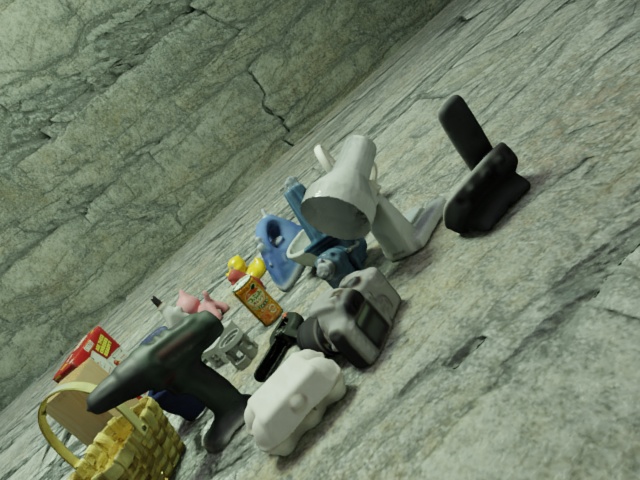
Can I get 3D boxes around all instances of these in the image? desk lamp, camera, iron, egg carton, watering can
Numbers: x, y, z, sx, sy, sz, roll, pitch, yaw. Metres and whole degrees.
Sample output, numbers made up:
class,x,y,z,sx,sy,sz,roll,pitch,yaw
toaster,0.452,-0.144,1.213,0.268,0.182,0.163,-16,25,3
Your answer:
class,x,y,z,sx,sy,sz,roll,pitch,yaw
desk lamp,0.089,-0.063,0.983,0.117,0.214,0.203,-22,25,50
camera,0.029,0.116,0.855,0.136,0.101,0.143,-27,21,41
iron,-0.107,0.014,1.373,0.118,0.141,0.258,-37,16,15
egg carton,-0.035,0.220,0.786,0.150,0.069,0.107,-45,16,-13
watering can,0.045,-0.130,1.303,0.173,0.194,0.100,-43,16,-5

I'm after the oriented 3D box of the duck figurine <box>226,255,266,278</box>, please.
class,x,y,z,sx,sy,sz,roll,pitch,yaw
duck figurine,-0.204,0.078,1.534,0.105,0.086,0.077,-45,16,-11

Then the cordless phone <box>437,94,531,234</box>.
class,x,y,z,sx,sy,sz,roll,pitch,yaw
cordless phone,0.216,-0.114,0.873,0.148,0.185,0.094,-47,17,-18

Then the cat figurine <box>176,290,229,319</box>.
class,x,y,z,sx,sy,sz,roll,pitch,yaw
cat figurine,-0.322,0.174,1.495,0.127,0.118,0.067,-31,19,32

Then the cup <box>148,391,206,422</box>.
class,x,y,z,sx,sy,sz,roll,pitch,yaw
cup,-0.267,0.295,1.084,0.092,0.095,0.117,-51,18,-30

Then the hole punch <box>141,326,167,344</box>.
class,x,y,z,sx,sy,sz,roll,pitch,yaw
hole punch,-0.400,0.283,1.439,0.109,0.091,0.101,-43,16,-5

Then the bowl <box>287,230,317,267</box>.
class,x,y,z,sx,sy,sz,roll,pitch,yaw
bowl,0.011,0.004,1.243,0.167,0.075,0.167,-38,16,13

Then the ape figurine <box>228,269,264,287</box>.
class,x,y,z,sx,sy,sz,roll,pitch,yaw
ape figurine,-0.189,0.109,1.404,0.076,0.092,0.078,-37,17,15

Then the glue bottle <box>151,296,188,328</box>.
class,x,y,z,sx,sy,sz,roll,pitch,yaw
glue bottle,-0.342,0.197,1.381,0.078,0.173,0.037,-48,17,-22

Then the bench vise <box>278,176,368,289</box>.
class,x,y,z,sx,sy,sz,roll,pitch,yaw
bench vise,0.014,-0.016,1.024,0.121,0.220,0.207,-40,16,4

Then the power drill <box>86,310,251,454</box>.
class,x,y,z,sx,sy,sz,roll,pitch,yaw
power drill,-0.215,0.236,0.910,0.230,0.209,0.075,-49,18,-26
